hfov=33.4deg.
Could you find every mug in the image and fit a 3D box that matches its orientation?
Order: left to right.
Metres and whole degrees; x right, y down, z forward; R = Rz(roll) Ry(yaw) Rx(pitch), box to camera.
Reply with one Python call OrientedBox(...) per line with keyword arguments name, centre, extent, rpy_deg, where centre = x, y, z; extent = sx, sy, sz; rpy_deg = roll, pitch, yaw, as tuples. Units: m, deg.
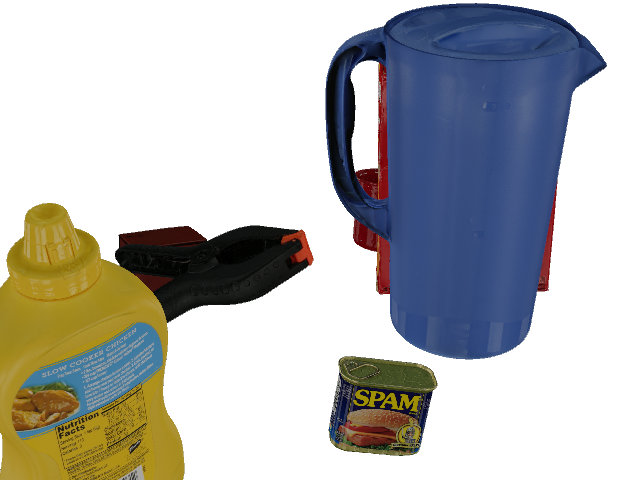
OrientedBox(name="mug", centre=(0.090, -0.035, 1.239), extent=(0.117, 0.081, 0.093), rpy_deg=(-8, 21, -39))

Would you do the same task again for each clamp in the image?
OrientedBox(name="clamp", centre=(-0.093, 0.032, 0.816), extent=(0.172, 0.039, 0.120), rpy_deg=(-12, 40, 17))

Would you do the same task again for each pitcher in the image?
OrientedBox(name="pitcher", centre=(0.097, -0.041, 0.769), extent=(0.144, 0.243, 0.149), rpy_deg=(-19, 34, -34))

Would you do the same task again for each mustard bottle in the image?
OrientedBox(name="mustard bottle", centre=(-0.119, 0.066, 0.518), extent=(0.096, 0.192, 0.058), rpy_deg=(-25, 42, -30))

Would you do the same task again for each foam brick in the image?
OrientedBox(name="foam brick", centre=(-0.159, 0.020, 1.072), extent=(0.078, 0.051, 0.053), rpy_deg=(-8, 21, -25))

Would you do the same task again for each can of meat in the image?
OrientedBox(name="can of meat", centre=(0.063, 0.174, 1.112), extent=(0.102, 0.084, 0.057), rpy_deg=(7, 20, -8))

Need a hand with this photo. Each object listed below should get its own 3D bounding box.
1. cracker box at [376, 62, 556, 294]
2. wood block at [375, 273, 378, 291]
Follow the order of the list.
OrientedBox(name="cracker box", centre=(0.134, -0.057, 0.989), extent=(0.164, 0.214, 0.072), rpy_deg=(0, 22, 1))
OrientedBox(name="wood block", centre=(0.134, -0.005, 1.607), extent=(0.091, 0.090, 0.206), rpy_deg=(4, 25, 3))
